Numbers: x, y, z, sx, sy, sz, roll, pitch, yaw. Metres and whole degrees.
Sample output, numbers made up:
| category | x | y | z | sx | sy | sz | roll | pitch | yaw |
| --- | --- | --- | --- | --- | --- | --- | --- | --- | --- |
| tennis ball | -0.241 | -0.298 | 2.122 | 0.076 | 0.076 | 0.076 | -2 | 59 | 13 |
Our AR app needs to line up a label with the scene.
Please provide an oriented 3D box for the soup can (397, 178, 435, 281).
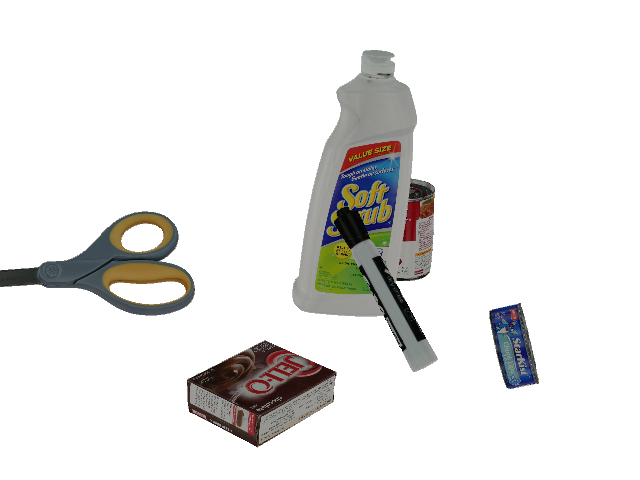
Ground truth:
| category | x | y | z | sx | sy | sz | roll | pitch | yaw |
| --- | --- | --- | --- | --- | --- | --- | --- | --- | --- |
| soup can | 0.095 | -0.013 | 1.224 | 0.068 | 0.102 | 0.068 | 0 | 24 | 0 |

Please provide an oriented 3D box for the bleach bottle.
| category | x | y | z | sx | sy | sz | roll | pitch | yaw |
| --- | --- | --- | --- | --- | --- | --- | --- | --- | --- |
| bleach bottle | 0.033 | -0.054 | 1.009 | 0.102 | 0.251 | 0.068 | 4 | 22 | -3 |

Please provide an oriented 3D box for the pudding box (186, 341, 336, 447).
| category | x | y | z | sx | sy | sz | roll | pitch | yaw |
| --- | --- | --- | --- | --- | --- | --- | --- | --- | --- |
| pudding box | -0.054 | 0.139 | 0.988 | 0.090 | 0.039 | 0.113 | 19 | 29 | 34 |

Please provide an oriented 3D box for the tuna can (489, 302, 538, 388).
| category | x | y | z | sx | sy | sz | roll | pitch | yaw |
| --- | --- | --- | --- | --- | --- | --- | --- | --- | --- |
| tuna can | 0.201 | 0.110 | 1.109 | 0.034 | 0.086 | 0.086 | -13 | -3 | 11 |

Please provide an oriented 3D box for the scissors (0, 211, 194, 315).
| category | x | y | z | sx | sy | sz | roll | pitch | yaw |
| --- | --- | --- | --- | --- | --- | --- | --- | --- | --- |
| scissors | -0.194 | 0.011 | 0.816 | 0.201 | 0.096 | 0.016 | 10 | -33 | -7 |

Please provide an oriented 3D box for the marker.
| category | x | y | z | sx | sy | sz | roll | pitch | yaw |
| --- | --- | --- | --- | --- | --- | --- | --- | --- | --- |
| marker | 0.042 | 0.031 | 0.716 | 0.020 | 0.121 | 0.020 | -26 | -13 | -7 |
